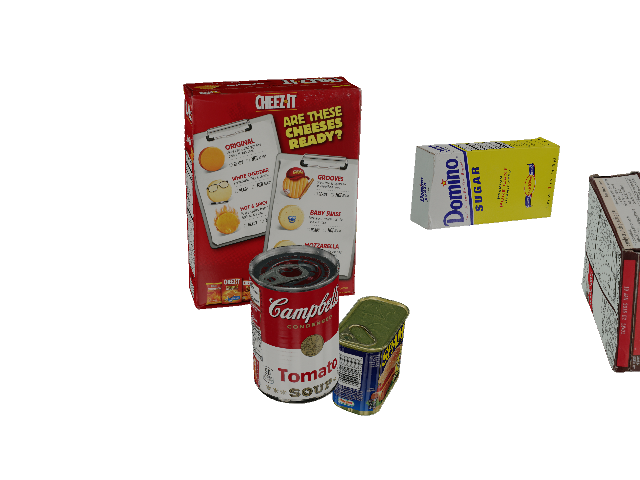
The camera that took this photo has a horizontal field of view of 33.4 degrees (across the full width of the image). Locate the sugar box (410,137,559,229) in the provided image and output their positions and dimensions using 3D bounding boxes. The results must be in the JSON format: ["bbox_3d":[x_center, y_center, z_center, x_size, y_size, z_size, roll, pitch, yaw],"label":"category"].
[{"bbox_3d":[0.194,-0.068,1.252,0.176,0.093,0.048,-8,22,-27],"label":"sugar box"}]

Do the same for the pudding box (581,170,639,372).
[{"bbox_3d":[0.199,0.018,0.692,0.039,0.090,0.113,-2,28,2],"label":"pudding box"}]

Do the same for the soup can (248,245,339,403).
[{"bbox_3d":[-0.019,0.064,0.811,0.068,0.102,0.068,0,27,0],"label":"soup can"}]

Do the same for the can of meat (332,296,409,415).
[{"bbox_3d":[0.050,0.119,1.104,0.057,0.084,0.102,14,28,18],"label":"can of meat"}]

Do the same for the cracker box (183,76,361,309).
[{"bbox_3d":[-0.049,-0.048,1.045,0.164,0.214,0.072,-5,20,-15],"label":"cracker box"}]
